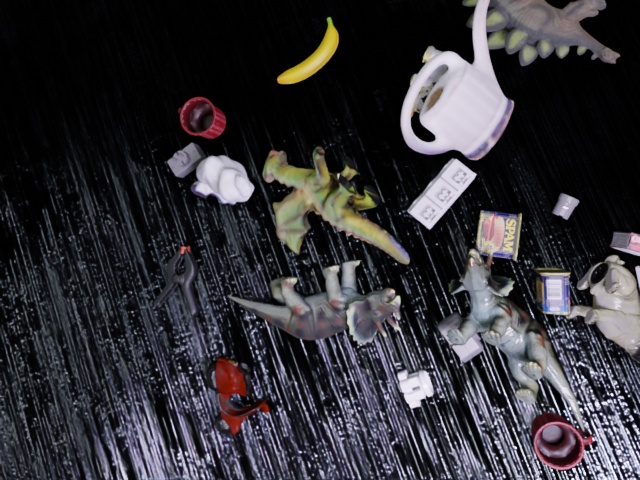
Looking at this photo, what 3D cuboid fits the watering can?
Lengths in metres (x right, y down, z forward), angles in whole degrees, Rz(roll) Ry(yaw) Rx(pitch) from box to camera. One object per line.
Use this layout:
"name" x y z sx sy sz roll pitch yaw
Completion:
"watering can" 0.316 -0.318 1.079 0.223 0.105 0.347 33 94 -18

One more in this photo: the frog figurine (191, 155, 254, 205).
"frog figurine" -0.213 -0.145 1.200 0.136 0.158 0.125 39 64 -21

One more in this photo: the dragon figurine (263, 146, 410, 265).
"dragon figurine" 0.004 -0.060 1.196 0.239 0.123 0.413 -38 78 27
